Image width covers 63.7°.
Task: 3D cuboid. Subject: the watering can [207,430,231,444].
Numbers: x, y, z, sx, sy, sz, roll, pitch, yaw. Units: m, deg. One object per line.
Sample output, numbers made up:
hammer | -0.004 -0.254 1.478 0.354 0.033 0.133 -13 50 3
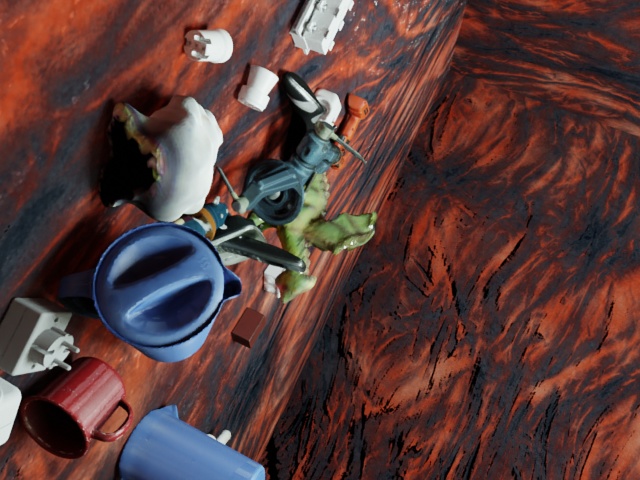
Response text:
watering can | -0.306 0.571 1.234 0.226 0.104 0.344 -63 168 -9

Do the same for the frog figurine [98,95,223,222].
frog figurine | -0.154 -0.095 0.587 0.161 0.123 0.136 -25 119 -56

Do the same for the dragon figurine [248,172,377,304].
dragon figurine | 0.003 -0.054 1.076 0.418 0.244 0.119 -58 161 -27
